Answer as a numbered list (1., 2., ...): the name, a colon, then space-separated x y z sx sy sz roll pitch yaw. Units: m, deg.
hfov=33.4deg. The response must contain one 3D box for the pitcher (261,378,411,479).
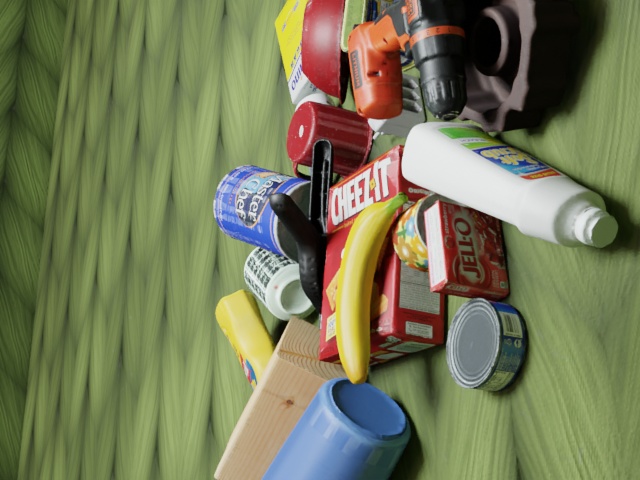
1. pitcher: 0.002 0.268 1.169 0.149 0.144 0.243 52 123 43

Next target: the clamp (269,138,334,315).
1. clamp: -0.008 0.002 1.264 0.164 0.036 0.210 -44 -50 -59

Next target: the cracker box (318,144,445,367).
1. cracker box: 0.067 0.022 1.180 0.164 0.072 0.213 -29 54 58

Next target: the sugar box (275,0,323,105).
1. sugar box: -0.017 -0.280 1.514 0.093 0.048 0.176 -55 33 40

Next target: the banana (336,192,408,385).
1. banana: 0.043 0.045 1.089 0.070 0.037 0.198 -172 94 -70

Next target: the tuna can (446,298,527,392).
1. tuna can: 0.156 0.099 1.004 0.086 0.033 0.086 -37 47 55

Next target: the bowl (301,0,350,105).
1. bowl: 0.008 -0.255 1.353 0.162 0.055 0.162 5 -91 -85

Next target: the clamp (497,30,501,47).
1. clamp: 0.198 -0.281 1.074 0.120 0.039 0.171 -33 52 53

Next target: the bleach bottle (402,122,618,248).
1. bleach bottle: 0.179 -0.047 0.967 0.251 0.102 0.068 35 119 56

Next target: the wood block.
1. wood block: -0.041 0.208 1.276 0.206 0.091 0.090 -63 2 30

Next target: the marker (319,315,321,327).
1. marker: 0.008 0.094 1.335 0.020 0.020 0.121 -26 57 60

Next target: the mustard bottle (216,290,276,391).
1. mustard bottle: -0.074 0.164 1.391 0.192 0.058 0.096 61 167 24

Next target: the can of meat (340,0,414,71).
1. can of meat: 0.076 -0.261 1.264 0.058 0.083 0.102 -10 71 62

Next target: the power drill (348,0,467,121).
1. power drill: 0.090 -0.186 1.072 0.188 0.057 0.184 145 122 -66

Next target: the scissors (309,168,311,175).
1. scissors: -0.014 -0.080 1.458 0.096 0.016 0.202 -58 32 38

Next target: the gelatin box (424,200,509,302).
1. gelatin box: 0.141 0.012 1.027 0.030 0.073 0.089 -42 43 52

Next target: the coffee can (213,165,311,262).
1. coffee can: -0.057 -0.036 1.371 0.141 0.102 0.103 18 97 49

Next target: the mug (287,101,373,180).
1. mug: 0.005 -0.120 1.358 0.117 0.081 0.093 -59 31 35
